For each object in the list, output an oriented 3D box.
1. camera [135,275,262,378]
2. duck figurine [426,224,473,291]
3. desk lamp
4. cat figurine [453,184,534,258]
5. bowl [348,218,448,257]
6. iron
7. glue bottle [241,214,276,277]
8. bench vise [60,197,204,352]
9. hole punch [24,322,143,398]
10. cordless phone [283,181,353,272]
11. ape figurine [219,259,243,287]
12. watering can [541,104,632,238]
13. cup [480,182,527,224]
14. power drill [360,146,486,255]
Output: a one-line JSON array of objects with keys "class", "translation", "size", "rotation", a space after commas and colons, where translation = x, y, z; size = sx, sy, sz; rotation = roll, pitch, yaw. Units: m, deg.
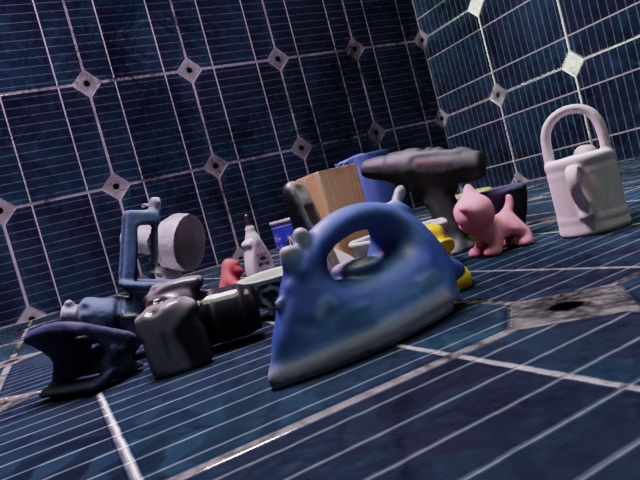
[{"class": "camera", "translation": [-0.147, 0.093, 0.714], "size": [0.137, 0.101, 0.143], "rotation": [-15, 3, -5]}, {"class": "duck figurine", "translation": [0.144, 0.022, 0.730], "size": [0.078, 0.086, 0.104], "rotation": [-16, 3, -17]}, {"class": "desk lamp", "translation": [-0.335, 0.059, 1.224], "size": [0.202, 0.213, 0.118], "rotation": [-14, 3, 22]}, {"class": "cat figurine", "translation": [0.264, -0.036, 0.907], "size": [0.128, 0.118, 0.067], "rotation": [-16, 3, -24]}, {"class": "bowl", "translation": [0.136, 0.019, 0.945], "size": [0.167, 0.075, 0.167], "rotation": [-15, 3, 1]}, {"class": "iron", "translation": [0.032, 0.031, 0.568], "size": [0.118, 0.141, 0.259], "rotation": [-12, 4, 45]}, {"class": "glue bottle", "translation": [-0.146, 0.025, 1.295], "size": [0.037, 0.173, 0.078], "rotation": [-13, 4, 34]}, {"class": "bench vise", "translation": [-0.266, 0.057, 0.823], "size": [0.208, 0.220, 0.121], "rotation": [-17, 4, -33]}, {"class": "hole punch", "translation": [-0.292, 0.136, 0.709], "size": [0.108, 0.091, 0.101], "rotation": [-14, 3, 25]}, {"class": "cordless phone", "translation": [0.007, 0.003, 0.808], "size": [0.094, 0.185, 0.148], "rotation": [-14, 3, 18]}, {"class": "ape figurine", "translation": [-0.171, 0.082, 1.149], "size": [0.076, 0.092, 0.078], "rotation": [-15, 3, -7]}, {"class": "watering can", "translation": [0.396, -0.109, 0.874], "size": [0.100, 0.194, 0.173], "rotation": [-14, 3, 12]}, {"class": "cup", "translation": [0.320, -0.045, 1.027], "size": [0.117, 0.095, 0.092], "rotation": [-15, 3, 4]}, {"class": "power drill", "translation": [0.197, -0.072, 1.050], "size": [0.229, 0.208, 0.076], "rotation": [-13, 3, 26]}]
